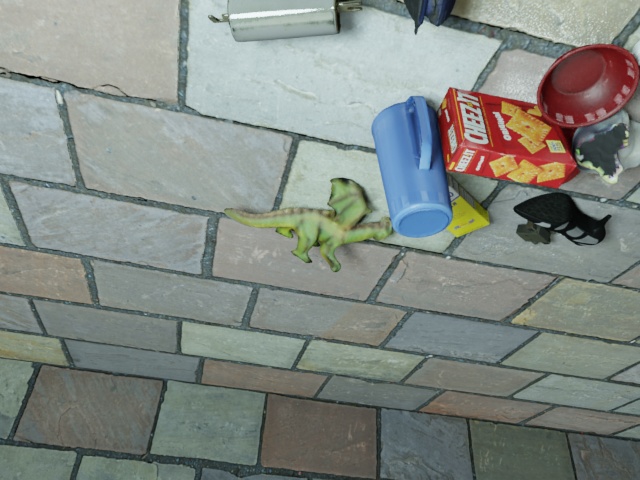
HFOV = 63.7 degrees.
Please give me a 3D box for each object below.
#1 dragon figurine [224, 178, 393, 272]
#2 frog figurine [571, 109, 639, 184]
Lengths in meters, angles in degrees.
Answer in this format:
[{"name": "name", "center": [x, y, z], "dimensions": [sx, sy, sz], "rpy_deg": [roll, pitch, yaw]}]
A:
[{"name": "dragon figurine", "center": [0.004, -0.062, 1.233], "dimensions": [0.408, 0.125, 0.238], "rpy_deg": [22, 123, -27]}, {"name": "frog figurine", "center": [0.557, -0.189, 0.979], "dimensions": [0.122, 0.161, 0.136], "rpy_deg": [-2, 111, 48]}]
